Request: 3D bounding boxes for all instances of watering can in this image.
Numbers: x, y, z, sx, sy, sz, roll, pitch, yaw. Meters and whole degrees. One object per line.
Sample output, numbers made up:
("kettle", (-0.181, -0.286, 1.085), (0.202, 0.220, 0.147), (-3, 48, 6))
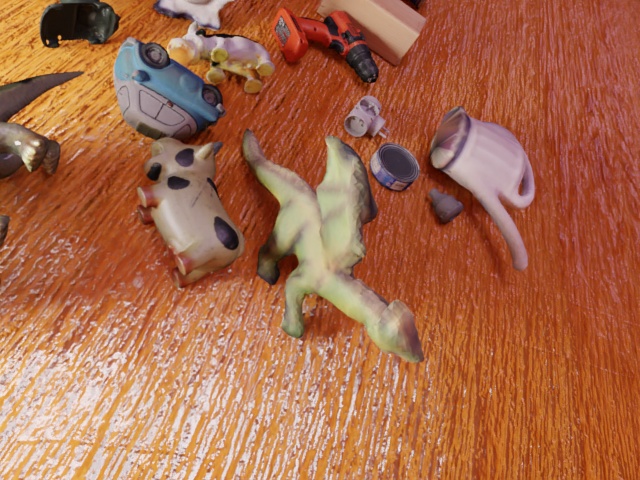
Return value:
("watering can", (0.308, -0.119, 0.956), (0.223, 0.102, 0.356), (28, 48, -10))

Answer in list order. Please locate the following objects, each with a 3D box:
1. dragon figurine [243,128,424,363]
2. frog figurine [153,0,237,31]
("dragon figurine", (0.002, -0.032, 0.631), (0.123, 0.238, 0.415), (-14, 69, -32))
("frog figurine", (-0.194, -0.443, 0.847), (0.137, 0.156, 0.126), (29, 47, -12))
